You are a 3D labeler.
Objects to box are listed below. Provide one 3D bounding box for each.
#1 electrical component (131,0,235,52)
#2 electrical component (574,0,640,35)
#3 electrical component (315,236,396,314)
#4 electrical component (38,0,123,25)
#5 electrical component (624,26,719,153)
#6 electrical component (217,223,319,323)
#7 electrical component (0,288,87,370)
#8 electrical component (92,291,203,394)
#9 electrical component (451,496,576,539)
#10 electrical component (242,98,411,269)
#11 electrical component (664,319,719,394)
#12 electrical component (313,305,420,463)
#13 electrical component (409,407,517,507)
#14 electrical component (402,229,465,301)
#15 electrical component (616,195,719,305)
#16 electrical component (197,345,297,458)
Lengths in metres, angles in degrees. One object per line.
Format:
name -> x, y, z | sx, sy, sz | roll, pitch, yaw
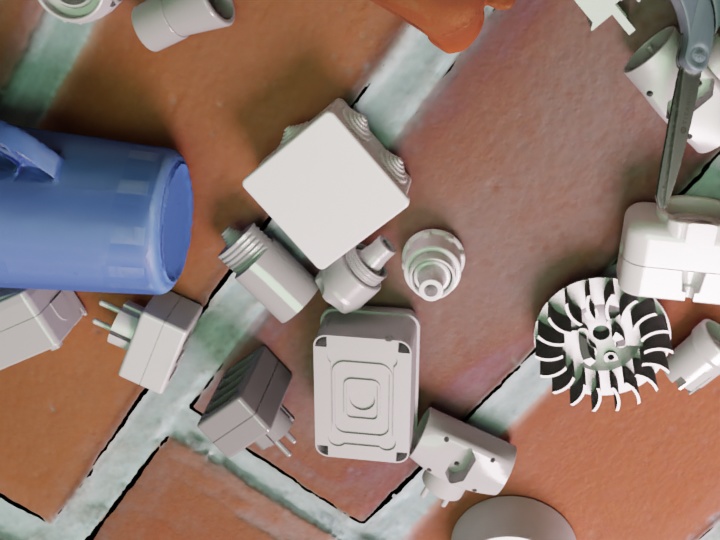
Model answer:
electrical component -> -0.126, -0.179, 0.751 | 0.065, 0.044, 0.044 | -19, 111, 23
electrical component -> 0.159, -0.196, 0.693 | 0.064, 0.042, 0.081 | -38, 104, 22
electrical component -> 0.000, 0.000, 0.813 | 0.043, 0.043, 0.062 | 42, 114, -11
electrical component -> -0.191, -0.203, 0.742 | 0.078, 0.057, 0.058 | -38, 104, 23
electrical component -> 0.230, -0.131, 0.710 | 0.077, 0.043, 0.079 | 44, 114, -11
electrical component -> -0.074, -0.002, 0.824 | 0.043, 0.043, 0.081 | -40, 103, 24
electrical component -> -0.284, 0.039, 0.870 | 0.096, 0.061, 0.061 | -22, 110, 19
electrical component -> -0.177, 0.049, 0.864 | 0.077, 0.047, 0.065 | 25, 117, -2
electrical component -> 0.128, 0.251, 0.900 | 0.108, 0.060, 0.108 | 4, 116, 8
electrical component -> -0.021, -0.064, 0.783 | 0.100, 0.048, 0.099 | -36, 105, 23
electrical component -> 0.254, 0.066, 0.803 | 0.040, 0.040, 0.046 | 37, 121, -8
electrical component -> 0.006, 0.087, 0.845 | 0.078, 0.057, 0.113 | 4, 116, 8
electrical component -> 0.075, 0.160, 0.876 | 0.077, 0.043, 0.079 | 25, 116, -2
electrical component -> 0.053, 0.001, 0.793 | 0.048, 0.062, 0.048 | 2, 116, 5
electrical component -> 0.234, -0.015, 0.759 | 0.095, 0.053, 0.059 | 6, 116, 7
electrical component -> -0.078, 0.117, 0.859 | 0.047, 0.083, 0.075 | -35, 105, 23
